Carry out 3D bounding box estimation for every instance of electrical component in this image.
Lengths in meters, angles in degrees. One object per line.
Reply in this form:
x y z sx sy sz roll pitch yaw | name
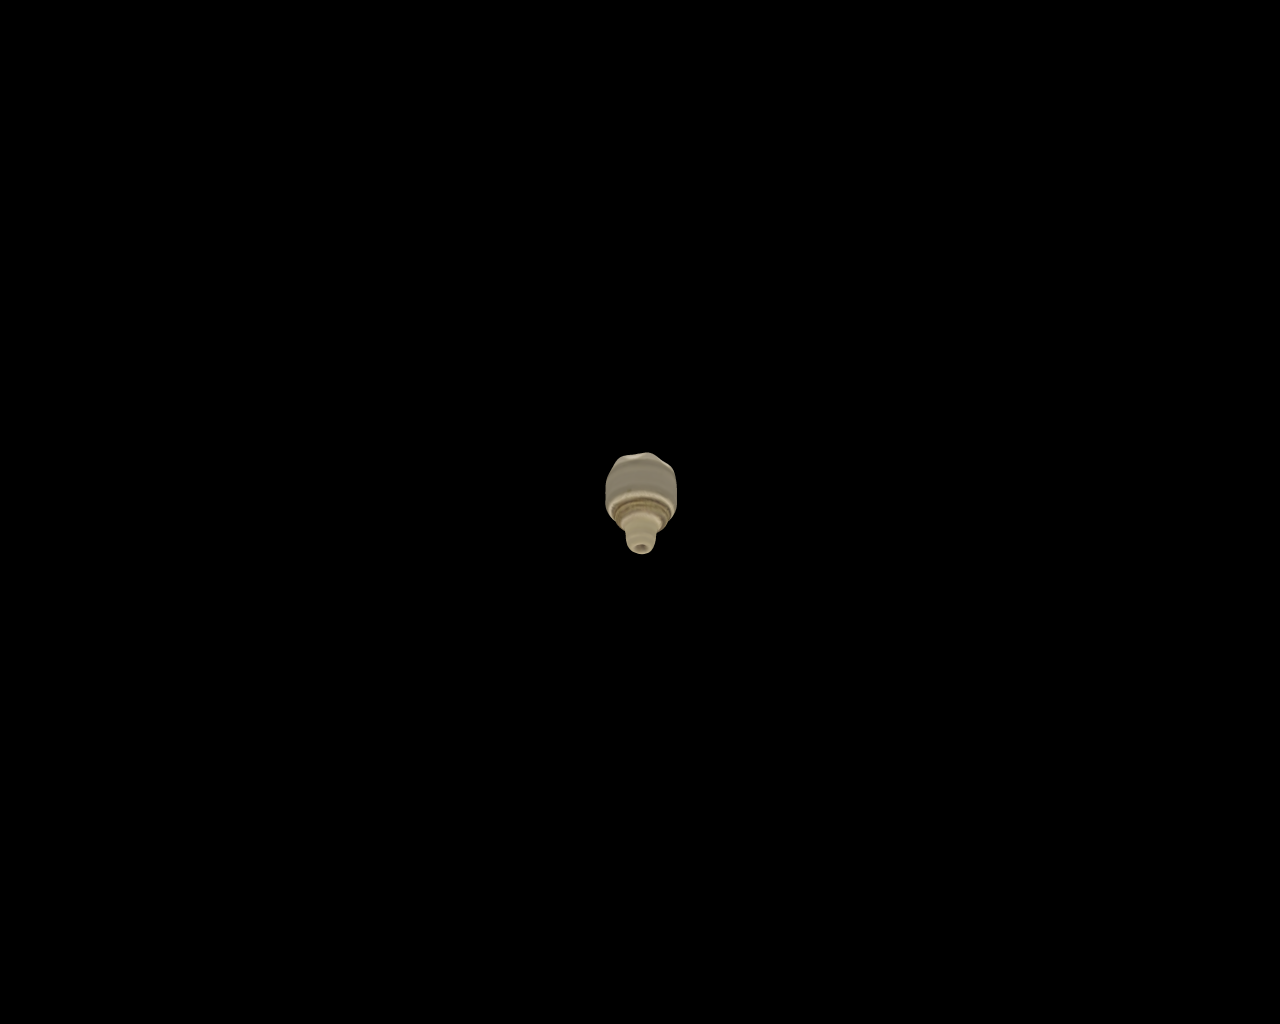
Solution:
0.001 -0.003 0.650 0.043 0.062 0.043 0 -36 0 | electrical component
